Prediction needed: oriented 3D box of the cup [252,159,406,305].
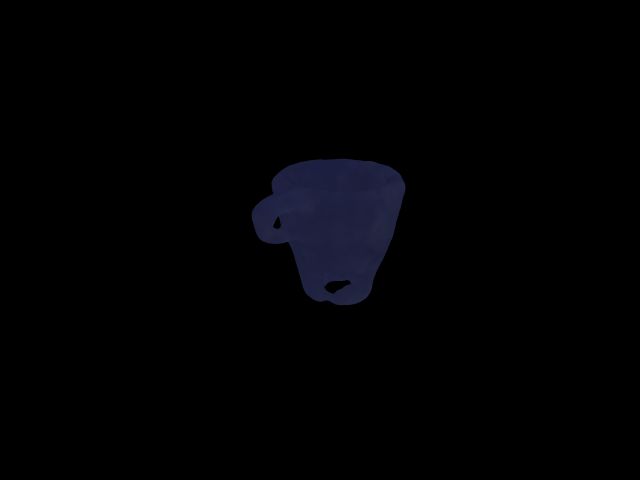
[{"bbox_3d":[0.004,0.001,0.400,0.091,0.095,0.118,22,31,40],"label":"cup"}]
